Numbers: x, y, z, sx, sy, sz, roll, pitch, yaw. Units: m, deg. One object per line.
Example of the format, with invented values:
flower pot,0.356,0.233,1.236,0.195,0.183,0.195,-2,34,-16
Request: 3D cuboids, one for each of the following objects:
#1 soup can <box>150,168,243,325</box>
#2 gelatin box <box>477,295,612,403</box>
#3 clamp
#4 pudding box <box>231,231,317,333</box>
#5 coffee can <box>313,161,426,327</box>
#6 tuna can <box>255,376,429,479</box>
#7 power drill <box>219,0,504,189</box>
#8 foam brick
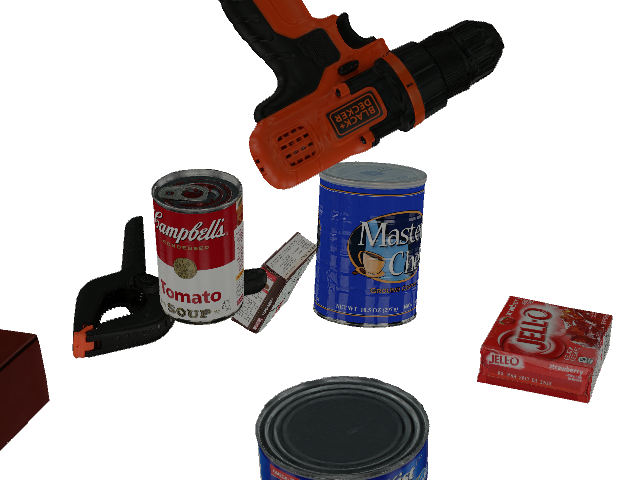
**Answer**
soup can,-0.093,0.005,0.819,0.068,0.102,0.068,1,30,-1
gelatin box,0.152,0.071,0.715,0.073,0.030,0.089,10,23,21
clamp,-0.174,0.045,1.024,0.165,0.036,0.209,26,36,25
pudding box,-0.053,0.050,1.270,0.039,0.090,0.113,32,28,5
coffee can,0.047,0.002,1.031,0.103,0.140,0.103,3,14,-1
tuna can,0.011,0.105,0.532,0.086,0.034,0.086,-2,25,1
power drill,0.007,-0.150,0.688,0.184,0.187,0.057,-30,5,-11
foam brick,-0.218,0.098,0.679,0.053,0.051,0.078,6,29,22
